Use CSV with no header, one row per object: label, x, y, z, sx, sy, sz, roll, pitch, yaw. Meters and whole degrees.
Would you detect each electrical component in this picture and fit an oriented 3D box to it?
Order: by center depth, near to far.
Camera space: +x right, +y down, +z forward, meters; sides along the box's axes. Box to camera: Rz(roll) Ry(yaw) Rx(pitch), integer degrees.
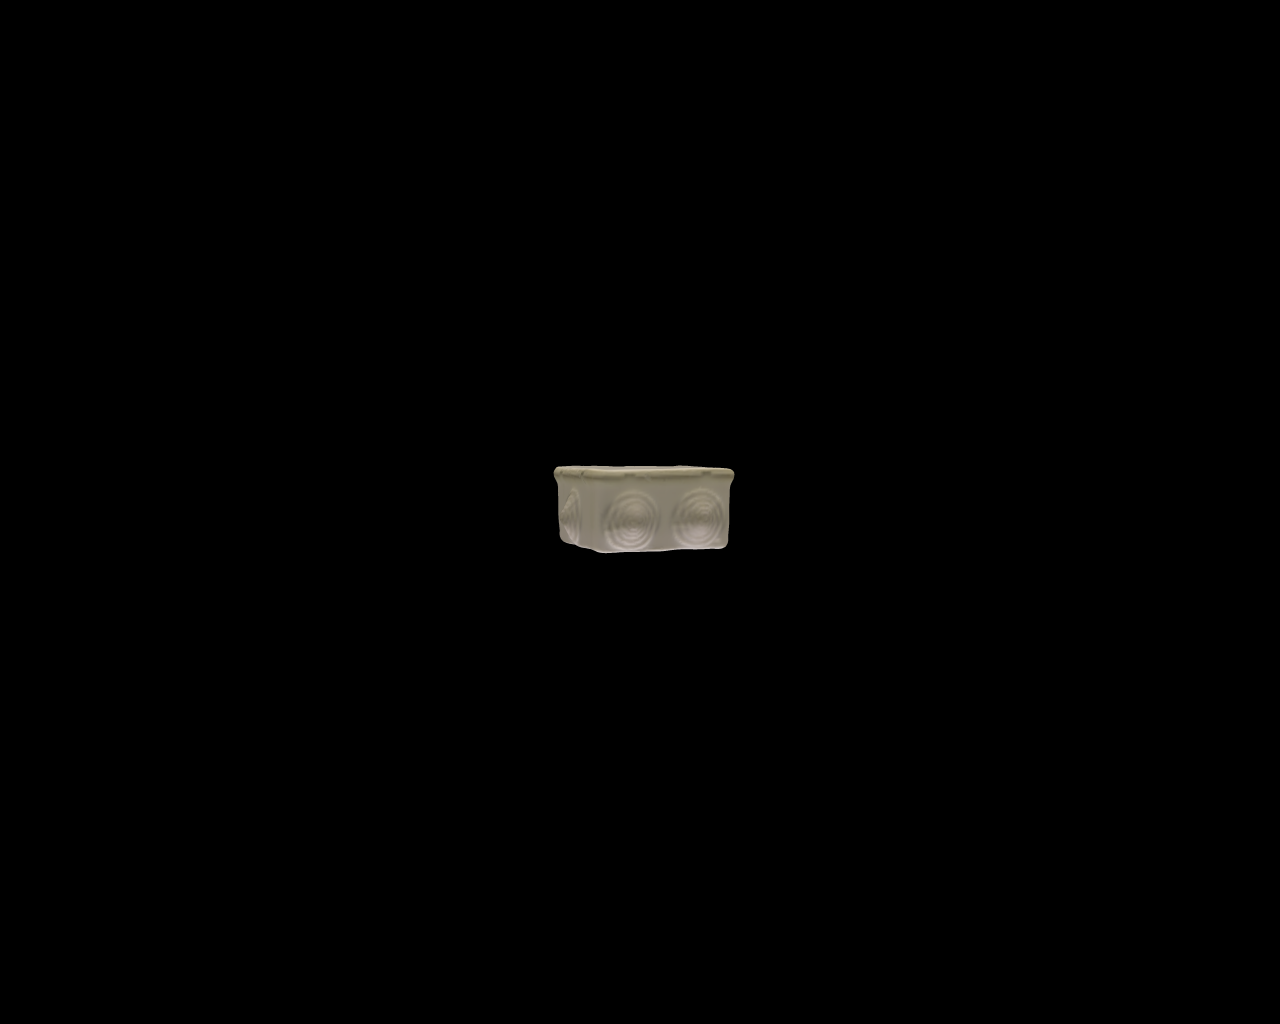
electrical component,0.001,-0.003,0.650,0.100,0.048,0.099,-1,4,-20
